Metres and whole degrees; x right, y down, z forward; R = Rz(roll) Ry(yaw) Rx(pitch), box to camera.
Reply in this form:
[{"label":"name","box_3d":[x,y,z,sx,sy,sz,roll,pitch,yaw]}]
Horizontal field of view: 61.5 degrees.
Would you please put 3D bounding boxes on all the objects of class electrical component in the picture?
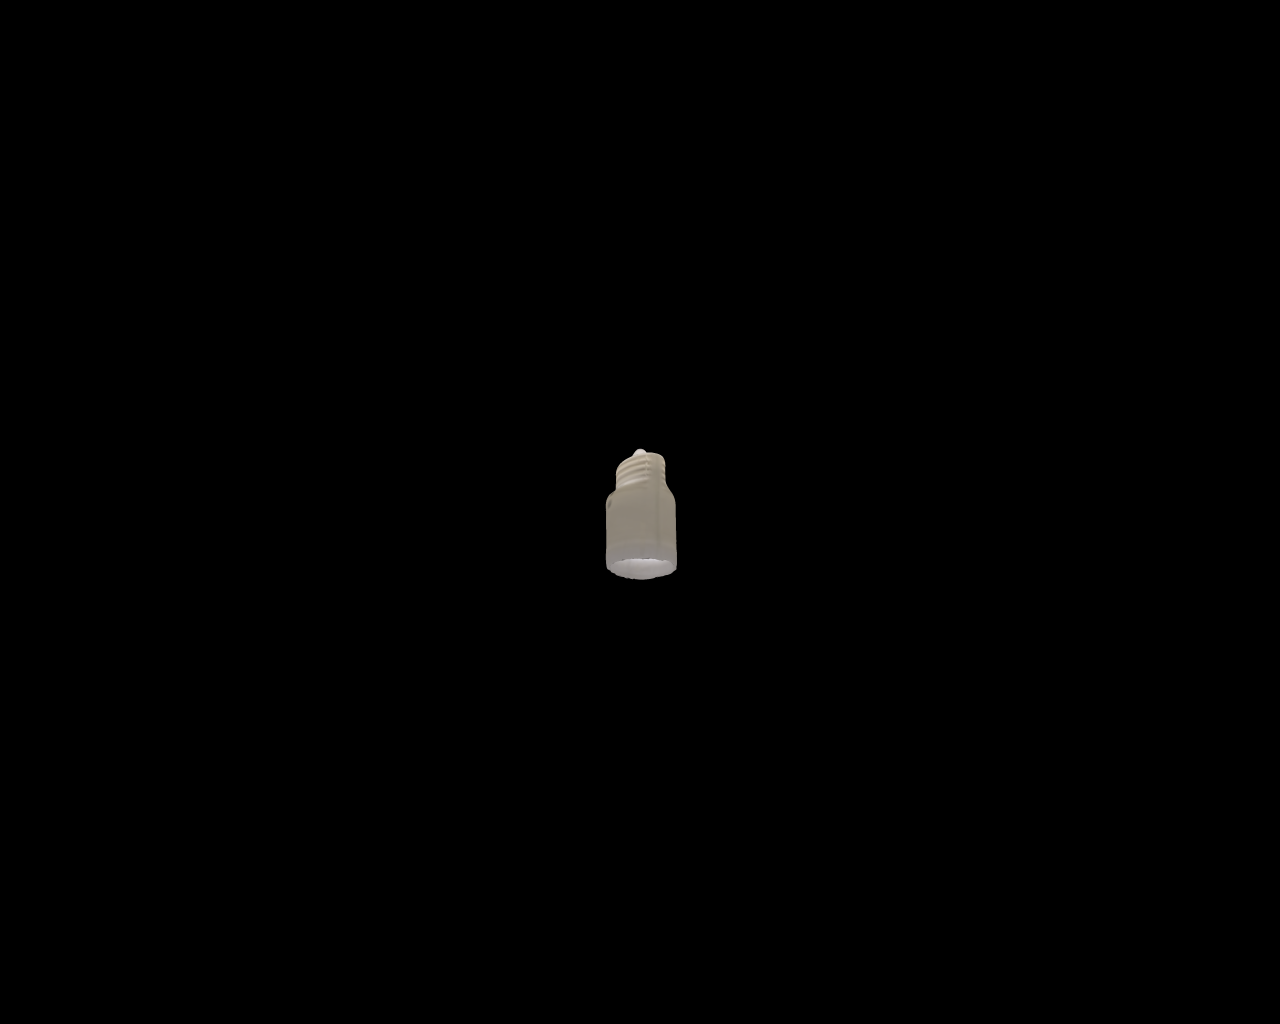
[{"label":"electrical component","box_3d":[0.001,-0.003,0.650,0.043,0.081,0.043,0,-21,0]}]
